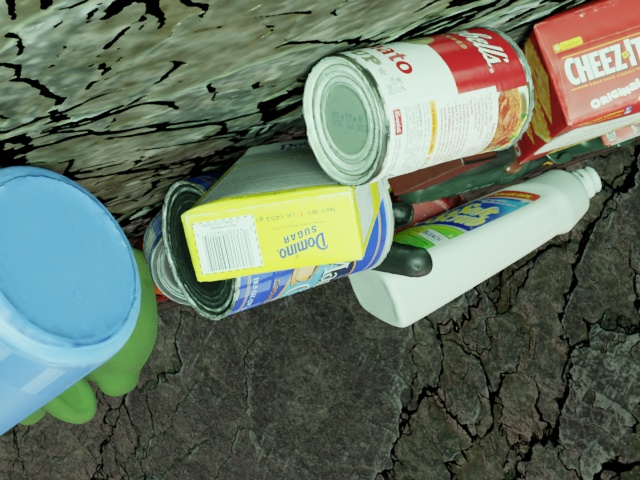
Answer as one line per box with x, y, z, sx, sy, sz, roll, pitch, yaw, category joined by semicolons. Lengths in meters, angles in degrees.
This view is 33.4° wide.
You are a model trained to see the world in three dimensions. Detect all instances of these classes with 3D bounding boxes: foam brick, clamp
0.094;-0.075;0.876;0.078;0.053;0.051;-22;176;41;foam brick
-0.006;0.001;0.915;0.210;0.036;0.164;-3;-164;-7;clamp

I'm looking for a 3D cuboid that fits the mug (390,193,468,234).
0.108;-0.005;1.091;0.093;0.117;0.081;-10;-171;13;mug

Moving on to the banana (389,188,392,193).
0.029;-0.055;1.037;0.197;0.037;0.070;-20;152;-51;banana

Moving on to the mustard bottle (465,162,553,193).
0.192;-0.091;1.154;0.192;0.058;0.096;-21;179;13;mustard bottle

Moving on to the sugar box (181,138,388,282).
-0.013;-0.025;0.630;0.093;0.048;0.176;-7;-168;11;sugar box

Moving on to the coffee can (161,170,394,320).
-0.031;-0.009;0.788;0.140;0.103;0.103;-17;176;-33;coffee can

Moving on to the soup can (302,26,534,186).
0.050;-0.070;0.550;0.102;0.068;0.069;-16;176;-33;soup can

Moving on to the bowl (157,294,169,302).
-0.119;0.020;1.212;0.162;0.055;0.162;-19;177;-1;bowl

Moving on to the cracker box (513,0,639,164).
0.211;-0.117;0.706;0.164;0.072;0.213;-18;178;2;cracker box

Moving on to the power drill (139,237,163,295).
-0.065;0.010;1.035;0.187;0.057;0.185;-13;-171;-41;power drill

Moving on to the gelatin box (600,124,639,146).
0.255;-0.123;0.842;0.089;0.073;0.030;-19;176;20;gelatin box

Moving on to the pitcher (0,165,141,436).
-0.204;0.056;0.587;0.243;0.149;0.144;-30;131;34;pitcher

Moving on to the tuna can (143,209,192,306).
-0.096;0.009;0.852;0.086;0.086;0.034;-19;-147;-7;tuna can

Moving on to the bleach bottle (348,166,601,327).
0.154;-0.006;1.006;0.250;0.068;0.103;-27;-159;-17;bleach bottle
